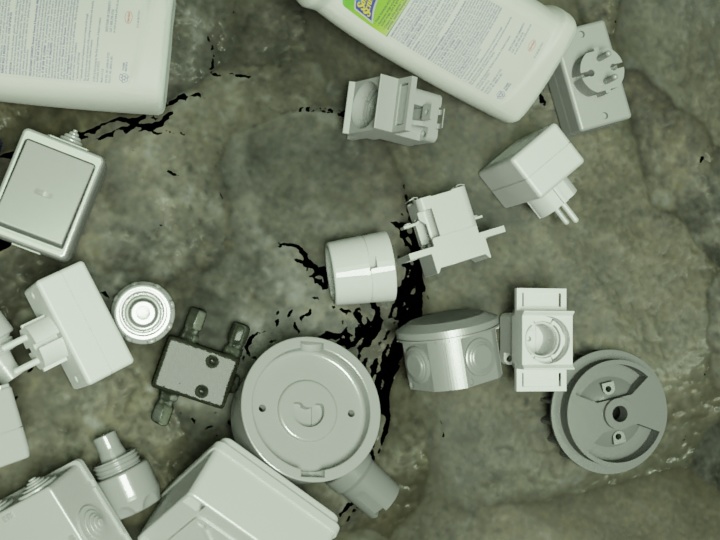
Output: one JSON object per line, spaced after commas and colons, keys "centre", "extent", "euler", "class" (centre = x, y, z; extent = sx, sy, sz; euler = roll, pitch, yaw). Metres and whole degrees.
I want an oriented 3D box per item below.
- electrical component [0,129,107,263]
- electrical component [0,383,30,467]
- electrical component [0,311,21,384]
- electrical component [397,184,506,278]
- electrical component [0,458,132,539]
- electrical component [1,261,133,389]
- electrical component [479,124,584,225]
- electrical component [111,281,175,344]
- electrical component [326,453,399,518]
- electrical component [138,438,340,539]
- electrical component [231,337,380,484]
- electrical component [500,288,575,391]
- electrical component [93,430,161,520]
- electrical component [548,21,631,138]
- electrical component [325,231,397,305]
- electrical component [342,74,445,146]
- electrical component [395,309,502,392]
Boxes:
{"centre": [-0.227, -0.060, 0.787], "extent": [0.062, 0.061, 0.096], "euler": [21, 84, -10], "class": "electrical component"}
{"centre": [-0.283, 0.121, 0.756], "extent": [0.062, 0.096, 0.061], "euler": [-17, 91, -41], "class": "electrical component"}
{"centre": [-0.271, 0.054, 0.783], "extent": [0.043, 0.043, 0.062], "euler": [-36, 96, -11], "class": "electrical component"}
{"centre": [0.068, -0.032, 0.855], "extent": [0.081, 0.042, 0.063], "euler": [-16, 89, -12], "class": "electrical component"}
{"centre": [-0.220, 0.197, 0.767], "extent": [0.100, 0.048, 0.099], "euler": [-29, 94, 17], "class": "electrical component"}
{"centre": [-0.221, 0.049, 0.781], "extent": [0.076, 0.047, 0.083], "euler": [-28, 94, -29], "class": "electrical component"}
{"centre": [0.145, -0.066, 0.851], "extent": [0.047, 0.083, 0.075], "euler": [-40, 96, -10], "class": "electrical component"}
{"centre": [-0.161, 0.032, 0.796], "extent": [0.048, 0.062, 0.048], "euler": [0, 88, -11], "class": "electrical component"}
{"centre": [0.003, 0.165, 0.836], "extent": [0.046, 0.040, 0.040], "euler": [44, 80, -12], "class": "electrical component"}
{"centre": [-0.089, 0.188, 0.778], "extent": [0.109, 0.109, 0.056], "euler": [37, 47, -8], "class": "electrical component"}
{"centre": [-0.046, 0.110, 0.813], "extent": [0.108, 0.060, 0.108], "euler": [8, 69, -20], "class": "electrical component"}
{"centre": [0.139, 0.055, 0.855], "extent": [0.042, 0.064, 0.081], "euler": [2, 88, -13], "class": "electrical component"}
{"centre": [-0.178, 0.150, 0.798], "extent": [0.043, 0.043, 0.062], "euler": [-25, 91, -11], "class": "electrical component"}
{"centre": [0.188, -0.157, 0.867], "extent": [0.047, 0.076, 0.083], "euler": [-16, 91, -11], "class": "electrical component"}
{"centre": [0.000, 0.000, 0.835], "extent": [0.047, 0.055, 0.055], "euler": [-8, 89, -8], "class": "electrical component"}
{"centre": [0.027, -0.122, 0.837], "extent": [0.064, 0.081, 0.042], "euler": [11, 86, -33], "class": "electrical component"}
{"centre": [0.070, 0.061, 0.834], "extent": [0.080, 0.080, 0.051], "euler": [-10, 95, -12], "class": "electrical component"}
